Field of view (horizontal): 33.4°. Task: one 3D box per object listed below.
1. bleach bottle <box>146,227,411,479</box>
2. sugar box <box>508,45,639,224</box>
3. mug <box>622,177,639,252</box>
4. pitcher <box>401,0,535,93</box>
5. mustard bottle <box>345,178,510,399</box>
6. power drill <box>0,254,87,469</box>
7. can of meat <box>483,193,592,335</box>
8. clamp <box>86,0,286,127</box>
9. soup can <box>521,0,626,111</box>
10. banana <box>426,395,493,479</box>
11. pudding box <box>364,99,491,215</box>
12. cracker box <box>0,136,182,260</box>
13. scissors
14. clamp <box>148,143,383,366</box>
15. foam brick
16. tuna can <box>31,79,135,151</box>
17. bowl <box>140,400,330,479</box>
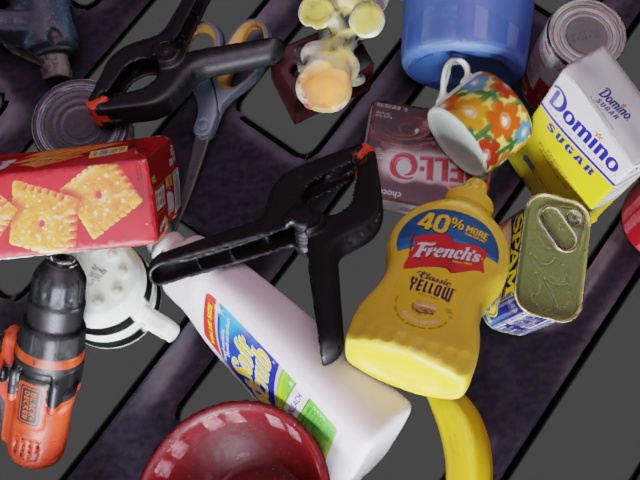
[{"bbox_3d":[-0.045,0.084,0.855,0.251,0.103,0.068,41,53,17],"label":"bleach bottle"},{"bbox_3d":[0.209,-0.072,0.855,0.048,0.176,0.093,-30,77,-10],"label":"sugar box"},{"bbox_3d":[0.296,-0.038,0.896,0.093,0.081,0.117,-32,76,-10],"label":"mug"},{"bbox_3d":[0.124,-0.258,0.944,0.144,0.149,0.243,12,75,-23],"label":"pitcher"},{"bbox_3d":[0.095,0.025,0.827,0.096,0.058,0.191,17,55,13],"label":"mustard bottle"},{"bbox_3d":[-0.271,0.074,0.824,0.188,0.057,0.184,18,112,10],"label":"power drill"},{"bbox_3d":[0.173,0.023,0.870,0.057,0.084,0.102,13,73,-9],"label":"can of meat"},{"bbox_3d":[-0.116,-0.148,0.907,0.120,0.039,0.171,35,73,31],"label":"clamp"},{"bbox_3d":[0.217,-0.154,0.919,0.068,0.102,0.068,0,73,-2],"label":"soup can"},{"bbox_3d":[0.103,0.200,0.847,0.070,0.037,0.198,-4,72,15],"label":"banana"},{"bbox_3d":[0.092,-0.066,0.923,0.113,0.039,0.090,9,73,2],"label":"pudding box"},{"bbox_3d":[-0.223,-0.033,0.824,0.213,0.164,0.072,-5,101,0],"label":"cracker box"},{"bbox_3d":[-0.113,-0.112,0.944,0.096,0.016,0.202,29,86,25],"label":"scissors"},{"bbox_3d":[-0.005,0.001,0.824,0.165,0.036,0.209,30,54,25],"label":"clamp"},{"bbox_3d":[0.001,-0.148,0.939,0.078,0.051,0.053,-26,75,-8],"label":"foam brick"},{"bbox_3d":[-0.207,-0.096,0.930,0.086,0.034,0.086,0,73,-1],"label":"tuna can"},{"bbox_3d":[-0.059,0.207,0.814,0.162,0.055,0.162,-9,61,17],"label":"bowl"}]
